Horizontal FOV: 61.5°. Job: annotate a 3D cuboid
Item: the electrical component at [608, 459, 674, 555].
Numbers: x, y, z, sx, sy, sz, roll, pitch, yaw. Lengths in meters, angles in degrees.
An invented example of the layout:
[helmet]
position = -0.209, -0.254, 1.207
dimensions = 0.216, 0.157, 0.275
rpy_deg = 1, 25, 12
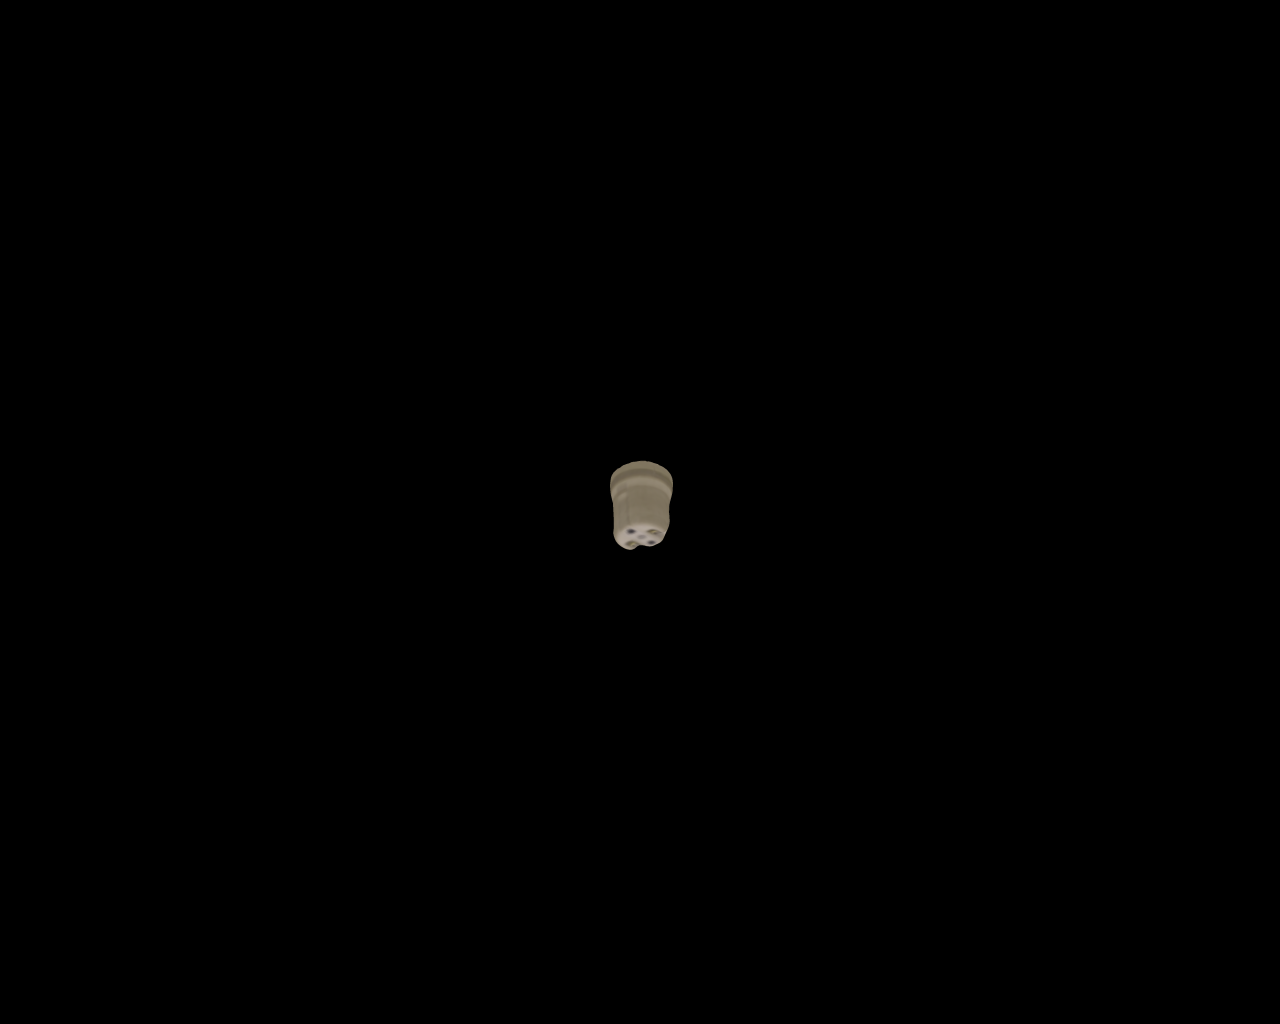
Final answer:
[electrical component]
position = 0.001, -0.003, 0.650
dimensions = 0.040, 0.046, 0.040
rpy_deg = 0, -37, 0
